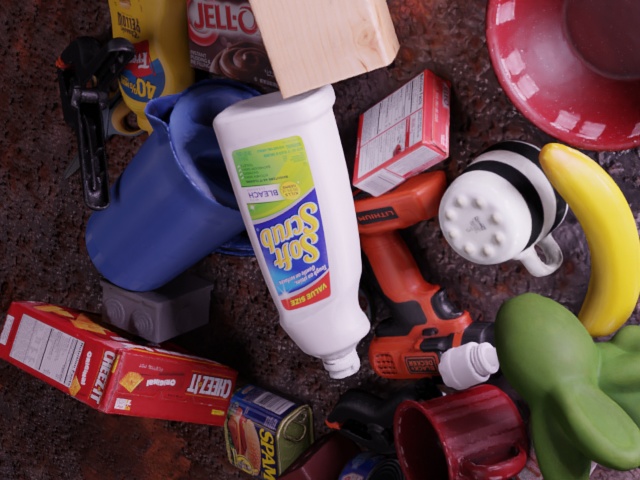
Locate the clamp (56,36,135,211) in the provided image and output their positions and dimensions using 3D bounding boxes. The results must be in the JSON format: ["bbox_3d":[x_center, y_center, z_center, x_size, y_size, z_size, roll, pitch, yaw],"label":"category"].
[{"bbox_3d":[-0.224,-0.131,1.034,0.210,0.036,0.165,40,123,58],"label":"clamp"}]

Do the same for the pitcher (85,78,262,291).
[{"bbox_3d":[-0.125,-0.034,1.029,0.243,0.144,0.149,-36,77,49],"label":"pitcher"}]

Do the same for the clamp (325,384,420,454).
[{"bbox_3d":[0.074,0.186,1.030,0.120,0.039,0.172,56,151,-14],"label":"clamp"}]

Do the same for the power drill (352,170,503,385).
[{"bbox_3d":[0.099,0.038,0.920,0.185,0.057,0.187,-9,108,40],"label":"power drill"}]

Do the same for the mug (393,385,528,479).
[{"bbox_3d":[0.124,0.170,0.883,0.117,0.081,0.093,13,113,65],"label":"mug"}]

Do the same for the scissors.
[{"bbox_3d":[-0.240,-0.132,1.136,0.202,0.016,0.096,-16,101,44],"label":"scissors"}]

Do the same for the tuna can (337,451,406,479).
[{"bbox_3d":[0.049,0.256,1.069,0.034,0.086,0.086,13,122,36],"label":"tuna can"}]

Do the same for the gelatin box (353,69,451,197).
[{"bbox_3d":[0.067,-0.085,0.865,0.030,0.073,0.089,26,144,-30],"label":"gelatin box"}]

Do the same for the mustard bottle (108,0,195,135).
[{"bbox_3d":[-0.158,-0.179,1.009,0.096,0.058,0.192,26,129,37],"label":"mustard bottle"}]

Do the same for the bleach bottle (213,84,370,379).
[{"bbox_3d":[-0.006,0.001,0.897,0.103,0.068,0.251,-8,111,24],"label":"bleach bottle"}]

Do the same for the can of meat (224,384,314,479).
[{"bbox_3d":[-0.056,0.213,1.154,0.084,0.057,0.102,19,125,35],"label":"can of meat"}]

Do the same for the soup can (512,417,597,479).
[{"bbox_3d":[0.206,0.163,0.895,0.069,0.068,0.102,34,131,21],"label":"soup can"}]

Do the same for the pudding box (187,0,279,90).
[{"bbox_3d":[-0.066,-0.189,0.940,0.114,0.039,0.090,19,124,31],"label":"pudding box"}]

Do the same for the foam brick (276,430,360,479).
[{"bbox_3d":[0.002,0.242,1.106,0.051,0.078,0.053,54,136,-1],"label":"foam brick"}]

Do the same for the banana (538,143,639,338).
[{"bbox_3d":[0.207,0.007,0.801,0.037,0.069,0.198,-122,15,-55],"label":"banana"}]

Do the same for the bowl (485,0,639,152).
[{"bbox_3d":[0.197,-0.145,0.732,0.162,0.055,0.162,20,126,30],"label":"bowl"}]

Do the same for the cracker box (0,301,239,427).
[{"bbox_3d":[-0.219,0.130,1.146,0.214,0.163,0.072,15,88,43],"label":"cracker box"}]

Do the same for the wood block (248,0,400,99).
[{"bbox_3d":[-0.014,-0.227,0.819,0.091,0.090,0.206,-16,106,15],"label":"wood block"}]

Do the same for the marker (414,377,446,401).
[{"bbox_3d":[0.119,0.157,0.955,0.020,0.020,0.121,-2,146,41],"label":"marker"}]
